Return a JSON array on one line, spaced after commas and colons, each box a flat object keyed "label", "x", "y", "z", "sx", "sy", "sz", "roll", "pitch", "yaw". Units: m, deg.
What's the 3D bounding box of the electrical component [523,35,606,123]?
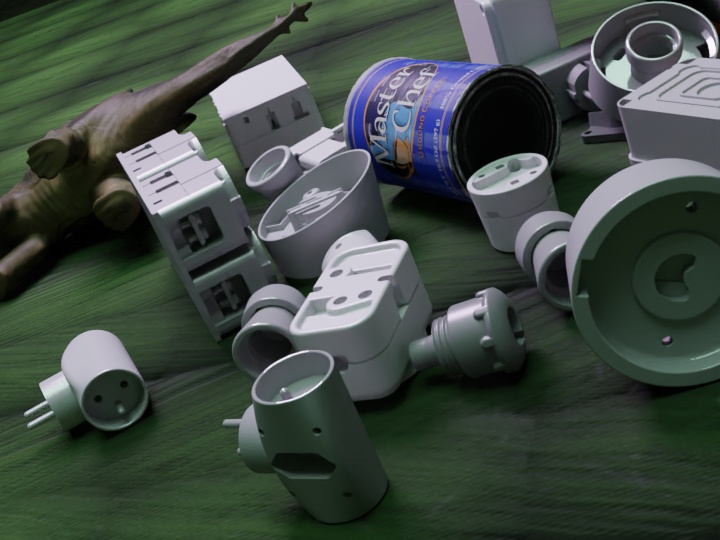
[{"label": "electrical component", "x": 0.183, "y": -0.150, "z": 0.866, "sx": 0.083, "sy": 0.047, "sz": 0.075, "roll": -24, "pitch": 25, "yaw": -2}]

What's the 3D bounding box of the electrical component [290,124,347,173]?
[{"label": "electrical component", "x": -0.028, "y": -0.091, "z": 0.930, "sx": 0.081, "sy": 0.042, "sz": 0.064, "roll": -33, "pitch": 29, "yaw": -20}]

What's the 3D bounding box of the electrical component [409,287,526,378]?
[{"label": "electrical component", "x": 0.058, "y": 0.040, "z": 0.599, "sx": 0.062, "sy": 0.048, "sz": 0.048, "roll": -20, "pitch": 24, "yaw": 23}]

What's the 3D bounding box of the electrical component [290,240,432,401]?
[{"label": "electrical component", "x": 0.004, "y": 0.033, "z": 0.637, "sx": 0.054, "sy": 0.059, "sz": 0.095, "roll": -10, "pitch": 28, "yaw": 26}]

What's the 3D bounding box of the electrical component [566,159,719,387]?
[{"label": "electrical component", "x": 0.154, "y": -0.003, "z": 0.535, "sx": 0.108, "sy": 0.108, "sz": 0.060, "roll": -19, "pitch": 19, "yaw": 8}]

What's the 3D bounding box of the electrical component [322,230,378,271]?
[{"label": "electrical component", "x": 0.000, "y": 0.000, "z": 0.725, "sx": 0.043, "sy": 0.043, "sz": 0.081, "roll": -25, "pitch": 25, "yaw": -5}]

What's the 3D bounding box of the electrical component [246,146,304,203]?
[{"label": "electrical component", "x": -0.055, "y": -0.062, "z": 0.867, "sx": 0.044, "sy": 0.065, "sz": 0.044, "roll": -28, "pitch": 35, "yaw": 22}]

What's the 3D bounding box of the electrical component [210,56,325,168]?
[{"label": "electrical component", "x": -0.096, "y": -0.161, "z": 1.101, "sx": 0.089, "sy": 0.061, "sz": 0.150, "roll": -24, "pitch": 25, "yaw": -3}]

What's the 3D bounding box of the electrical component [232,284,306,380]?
[{"label": "electrical component", "x": -0.055, "y": 0.040, "z": 0.691, "sx": 0.045, "sy": 0.045, "sz": 0.055, "roll": -16, "pitch": 25, "yaw": 13}]

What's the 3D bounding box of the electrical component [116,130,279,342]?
[{"label": "electrical component", "x": -0.124, "y": -0.035, "z": 0.824, "sx": 0.060, "sy": 0.105, "sz": 0.186, "roll": -27, "pitch": 25, "yaw": -10}]

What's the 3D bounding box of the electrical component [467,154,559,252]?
[{"label": "electrical component", "x": 0.105, "y": -0.044, "z": 0.721, "sx": 0.055, "sy": 0.047, "sz": 0.055, "roll": -18, "pitch": 25, "yaw": 9}]

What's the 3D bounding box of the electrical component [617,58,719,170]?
[{"label": "electrical component", "x": 0.235, "y": -0.093, "z": 0.698, "sx": 0.078, "sy": 0.057, "sz": 0.113, "roll": -33, "pitch": 27, "yaw": -20}]

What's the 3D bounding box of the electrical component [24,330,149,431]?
[{"label": "electrical component", "x": -0.187, "y": 0.081, "z": 0.719, "sx": 0.079, "sy": 0.043, "sz": 0.077, "roll": -30, "pitch": 26, "yaw": -13}]

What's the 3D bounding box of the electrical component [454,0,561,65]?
[{"label": "electrical component", "x": 0.131, "y": -0.201, "z": 0.938, "sx": 0.056, "sy": 0.108, "sz": 0.108, "roll": -21, "pitch": 25, "yaw": -2}]

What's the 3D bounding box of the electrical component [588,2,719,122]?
[{"label": "electrical component", "x": 0.220, "y": -0.149, "z": 0.800, "sx": 0.099, "sy": 0.064, "sz": 0.099, "roll": -7, "pitch": 57, "yaw": 11}]

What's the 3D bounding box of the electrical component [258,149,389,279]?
[{"label": "electrical component", "x": -0.028, "y": -0.040, "z": 0.802, "sx": 0.099, "sy": 0.064, "sz": 0.099, "roll": -18, "pitch": 25, "yaw": 9}]

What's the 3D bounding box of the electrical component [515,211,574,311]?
[{"label": "electrical component", "x": 0.119, "y": -0.007, "z": 0.638, "sx": 0.045, "sy": 0.045, "sz": 0.055, "roll": -22, "pitch": 25, "yaw": 1}]

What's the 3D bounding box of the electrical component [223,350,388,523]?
[{"label": "electrical component", "x": -0.034, "y": 0.085, "z": 0.546, "sx": 0.079, "sy": 0.077, "sz": 0.043, "roll": -6, "pitch": 30, "yaw": 32}]
